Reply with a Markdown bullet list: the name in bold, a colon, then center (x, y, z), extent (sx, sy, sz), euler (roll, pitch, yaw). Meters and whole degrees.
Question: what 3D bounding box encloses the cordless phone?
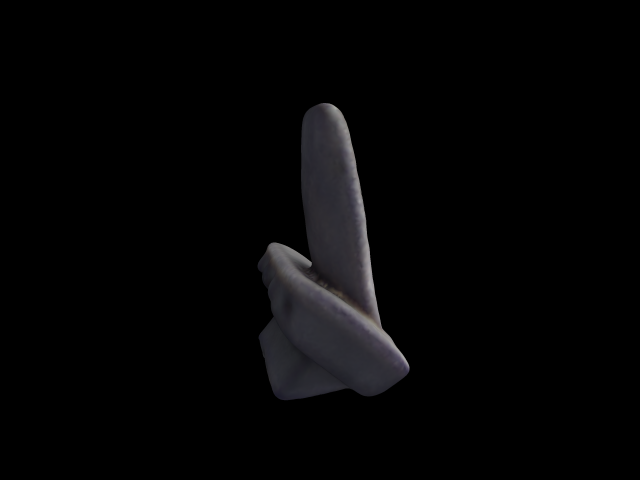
- **cordless phone**: center (0.004, 0.001, 0.400), extent (0.094, 0.185, 0.147), euler (-3, 11, -16)
